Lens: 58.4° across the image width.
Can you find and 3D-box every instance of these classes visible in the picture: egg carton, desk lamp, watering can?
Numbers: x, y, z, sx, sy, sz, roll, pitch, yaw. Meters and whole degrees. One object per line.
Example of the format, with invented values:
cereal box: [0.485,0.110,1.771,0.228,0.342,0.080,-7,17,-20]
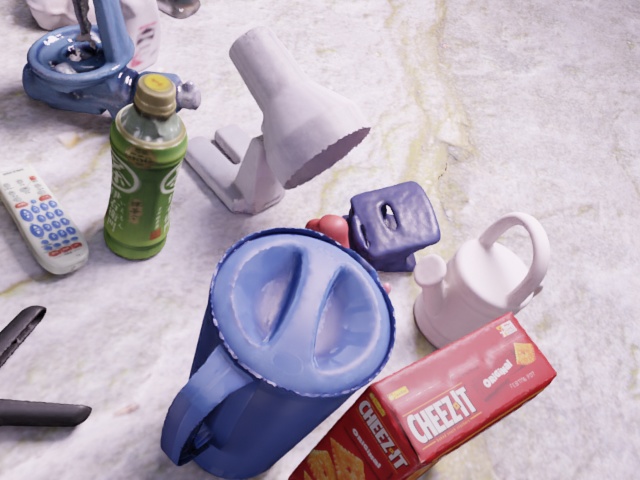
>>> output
egg carton: [-0.357,-0.362,0.835,0.107,0.069,0.150,10,50,-17]
desk lamp: [-0.059,-0.126,0.679,0.203,0.213,0.118,46,49,15]
watering can: [0.189,0.049,0.663,0.173,0.194,0.100,-18,62,-34]

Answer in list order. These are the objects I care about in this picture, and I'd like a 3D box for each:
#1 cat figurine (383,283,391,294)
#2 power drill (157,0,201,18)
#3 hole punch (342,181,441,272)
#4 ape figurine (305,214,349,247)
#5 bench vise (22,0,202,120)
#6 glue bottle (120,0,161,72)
cat figurine: [0.035,0.090,0.611,0.067,0.117,0.128,42,49,13]
power drill: [-0.218,-0.463,0.885,0.229,0.208,0.076,28,47,-1]
hole punch: [0.089,-0.016,0.741,0.101,0.091,0.108,0,53,-24]
ape figurine: [0.006,0.002,0.687,0.076,0.092,0.078,28,47,0]
bench vise: [-0.241,-0.230,0.678,0.208,0.219,0.121,5,51,-21]
glue bottle: [-0.244,-0.307,0.771,0.037,0.173,0.078,33,47,5]
